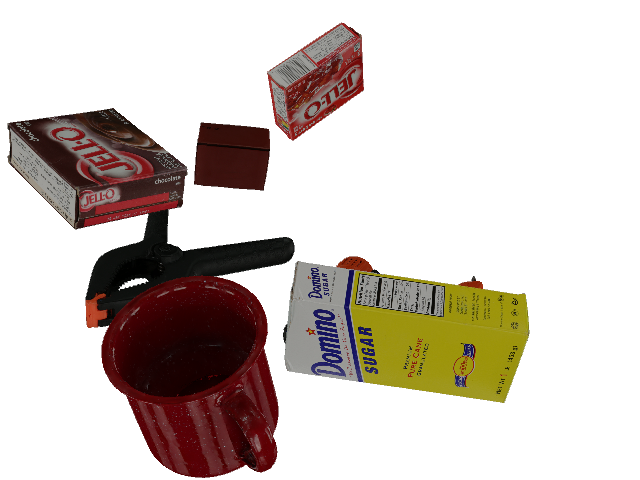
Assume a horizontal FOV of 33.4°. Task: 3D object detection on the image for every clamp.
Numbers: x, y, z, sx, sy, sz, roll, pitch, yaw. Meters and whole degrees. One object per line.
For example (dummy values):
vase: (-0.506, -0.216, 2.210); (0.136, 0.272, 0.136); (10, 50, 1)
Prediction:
clamp: (-0.149, 0.017, 0.989); (0.165, 0.036, 0.209); (25, 37, 31)

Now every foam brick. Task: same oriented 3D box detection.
foam brick: (-0.095, -0.091, 1.150); (0.078, 0.051, 0.053); (5, 30, -4)

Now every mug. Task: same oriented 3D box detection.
mug: (-0.062, 0.087, 0.604); (0.093, 0.081, 0.117); (-35, 48, -23)

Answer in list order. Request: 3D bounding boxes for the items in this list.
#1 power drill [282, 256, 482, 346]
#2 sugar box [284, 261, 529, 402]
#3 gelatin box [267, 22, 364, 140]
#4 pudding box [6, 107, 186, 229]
power drill: (0.070, 0.079, 1.147); (0.188, 0.057, 0.184); (9, 29, 22)
sugar box: (0.062, 0.072, 0.814); (0.176, 0.048, 0.093); (6, -43, 0)
gelatin box: (-0.002, -0.141, 0.948); (0.089, 0.030, 0.073); (-36, -27, -17)
pudding box: (-0.166, -0.055, 0.786); (0.089, 0.039, 0.114); (-14, 35, -38)
